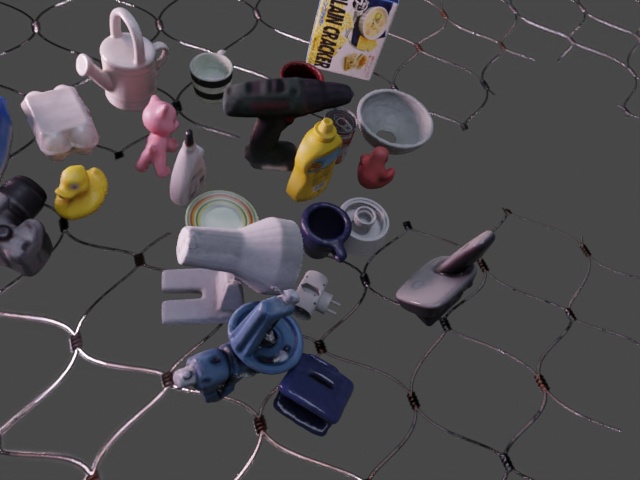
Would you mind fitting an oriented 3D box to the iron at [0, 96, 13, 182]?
[{"bbox_3d":[-0.593,-0.169,0.948,0.119,0.141,0.258,-3,60,-16],"label":"iron"}]

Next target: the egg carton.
[{"bbox_3d":[-0.475,-0.216,1.052,0.107,0.069,0.150,-23,67,-26],"label":"egg carton"}]

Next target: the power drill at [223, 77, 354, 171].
[{"bbox_3d":[-0.069,-0.223,1.077,0.230,0.208,0.075,2,58,-13],"label":"power drill"}]

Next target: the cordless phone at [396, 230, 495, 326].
[{"bbox_3d":[0.222,0.056,0.993,0.094,0.185,0.148,42,58,13],"label":"cordless phone"}]

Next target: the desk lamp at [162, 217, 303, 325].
[{"bbox_3d":[-0.142,0.048,0.886,0.203,0.213,0.118,-2,59,-15],"label":"desk lamp"}]

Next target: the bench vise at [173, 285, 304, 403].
[{"bbox_3d":[-0.100,0.157,0.825,0.121,0.219,0.208,40,58,12],"label":"bench vise"}]

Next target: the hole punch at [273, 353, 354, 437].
[{"bbox_3d":[-0.008,0.229,0.882,0.108,0.091,0.101,30,56,5],"label":"hole punch"}]

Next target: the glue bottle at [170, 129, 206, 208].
[{"bbox_3d":[-0.228,-0.133,1.001,0.037,0.173,0.078,30,56,5],"label":"glue bottle"}]

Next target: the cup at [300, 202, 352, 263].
[{"bbox_3d":[0.009,0.004,1.025,0.092,0.095,0.117,-19,65,-24],"label":"cup"}]

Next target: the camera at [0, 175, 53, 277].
[{"bbox_3d":[-0.492,-0.037,0.916,0.143,0.101,0.137,25,56,2],"label":"camera"}]

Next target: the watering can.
[{"bbox_3d":[-0.367,-0.343,1.084,0.101,0.194,0.173,31,56,6],"label":"watering can"}]

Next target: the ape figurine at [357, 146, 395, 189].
[{"bbox_3d":[0.114,-0.151,1.150,0.076,0.092,0.077,-36,73,-30],"label":"ape figurine"}]

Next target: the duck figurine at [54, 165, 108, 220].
[{"bbox_3d":[-0.413,-0.095,0.982,0.077,0.086,0.105,30,56,6],"label":"duck figurine"}]

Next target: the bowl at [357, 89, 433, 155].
[{"bbox_3d":[0.152,-0.240,1.226,0.167,0.074,0.167,7,57,-10],"label":"bowl"}]

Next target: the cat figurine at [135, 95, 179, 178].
[{"bbox_3d":[-0.299,-0.200,1.058,0.067,0.117,0.128,10,57,-8],"label":"cat figurine"}]
